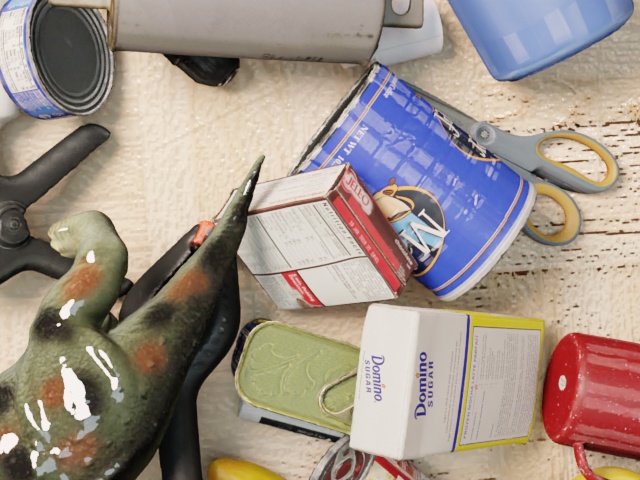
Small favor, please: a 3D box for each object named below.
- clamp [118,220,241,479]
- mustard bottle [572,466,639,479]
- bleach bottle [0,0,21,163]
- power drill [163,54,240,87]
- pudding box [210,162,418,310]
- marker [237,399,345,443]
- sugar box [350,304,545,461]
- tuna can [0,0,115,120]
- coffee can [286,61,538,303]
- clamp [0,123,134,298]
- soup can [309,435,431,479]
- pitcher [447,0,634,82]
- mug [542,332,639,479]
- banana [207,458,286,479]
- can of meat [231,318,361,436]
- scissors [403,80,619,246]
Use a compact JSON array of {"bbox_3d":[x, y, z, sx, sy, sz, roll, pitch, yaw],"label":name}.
[{"bbox_3d":[-0.101,0.089,0.705,0.036,0.165,0.210,42,73,-52],"label":"clamp"},{"bbox_3d":[0.200,0.219,0.776,0.191,0.058,0.096,-20,95,-8],"label":"mustard bottle"},{"bbox_3d":[-0.255,-0.172,0.703,0.102,0.068,0.251,-9,95,-4],"label":"bleach bottle"},{"bbox_3d":[-0.083,-0.224,0.731,0.184,0.057,0.187,42,83,-11],"label":"power drill"},{"bbox_3d":[-0.005,0.001,0.706,0.090,0.114,0.039,55,47,-25],"label":"pudding box"},{"bbox_3d":[0.001,0.134,0.765,0.121,0.020,0.020,17,88,-8],"label":"marker"},{"bbox_3d":[0.089,0.093,0.713,0.175,0.048,0.093,10,87,-50],"label":"sugar box"},{"bbox_3d":[-0.174,-0.122,0.702,0.034,0.086,0.086,-5,91,27],"label":"tuna can"},{"bbox_3d":[0.062,-0.039,0.731,0.140,0.103,0.103,37,85,-7],"label":"coffee can"},{"bbox_3d":[-0.199,-0.001,0.699,0.171,0.039,0.120,-21,94,-32],"label":"clamp"},{"bbox_3d":[0.049,0.188,0.741,0.102,0.069,0.068,41,84,-18],"label":"soup can"},{"bbox_3d":[0.110,-0.232,0.722,0.149,0.145,0.243,-29,97,-7],"label":"pitcher"},{"bbox_3d":[0.208,0.123,0.758,0.081,0.093,0.117,11,65,-4],"label":"mug"},{"bbox_3d":[0.001,0.216,0.742,0.037,0.069,0.198,-44,90,7],"label":"banana"},{"bbox_3d":[-0.009,0.090,0.730,0.102,0.084,0.057,18,87,-8],"label":"can of meat"},{"bbox_3d":[0.122,-0.056,0.784,0.201,0.016,0.096,13,88,-8],"label":"scissors"}]
